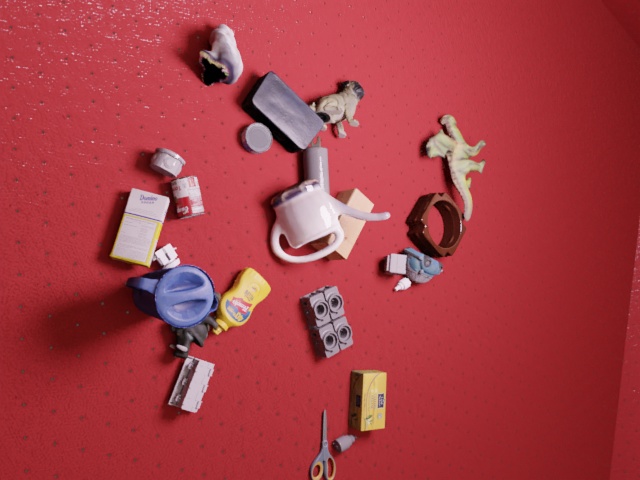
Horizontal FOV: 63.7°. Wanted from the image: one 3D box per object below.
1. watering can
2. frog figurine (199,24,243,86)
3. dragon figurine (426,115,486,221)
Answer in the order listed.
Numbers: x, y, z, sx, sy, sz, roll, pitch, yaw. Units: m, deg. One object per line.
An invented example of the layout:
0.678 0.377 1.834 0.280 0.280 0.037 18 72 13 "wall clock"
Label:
0.004 -0.074 1.470 0.347 0.104 0.224 -26 90 6 "watering can"
-0.256 -0.510 1.411 0.134 0.123 0.163 67 39 -50 "frog figurine"
0.479 -0.290 1.884 0.241 0.120 0.418 22 62 -19 "dragon figurine"
